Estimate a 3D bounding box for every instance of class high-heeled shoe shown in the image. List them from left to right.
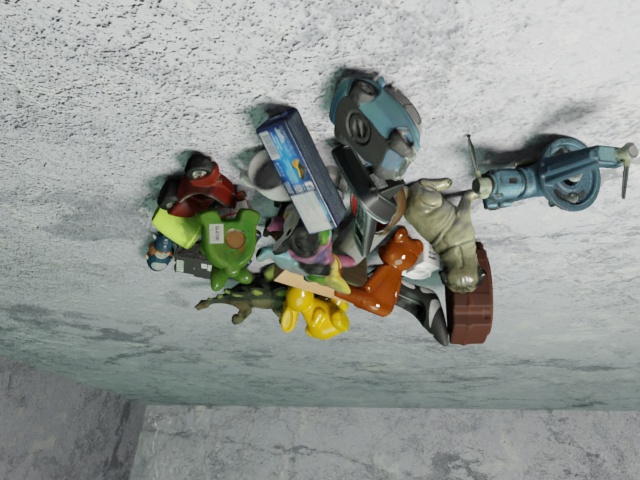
[{"bbox_3d":[0.200,0.157,1.277,0.145,0.249,0.086,-13,138,-8],"label":"high-heeled shoe"}]

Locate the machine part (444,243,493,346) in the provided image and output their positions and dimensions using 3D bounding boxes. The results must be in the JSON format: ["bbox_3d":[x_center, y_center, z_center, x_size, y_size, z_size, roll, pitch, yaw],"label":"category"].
[{"bbox_3d":[0.331,0.121,1.203,0.087,0.201,0.201,-1,152,7],"label":"machine part"}]

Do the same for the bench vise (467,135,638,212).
[{"bbox_3d":[0.364,-0.105,0.833,0.224,0.128,0.240,7,171,-18],"label":"bench vise"}]

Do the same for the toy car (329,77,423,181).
[{"bbox_3d":[0.096,-0.171,0.788,0.103,0.162,0.109,-32,160,-30],"label":"toy car"}]

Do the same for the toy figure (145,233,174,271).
[{"bbox_3d":[-0.391,0.030,1.326,0.064,0.058,0.154,-25,167,-33],"label":"toy figure"}]

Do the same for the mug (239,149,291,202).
[{"bbox_3d":[-0.085,-0.106,0.980,0.110,0.081,0.107,-9,161,17],"label":"mug"}]

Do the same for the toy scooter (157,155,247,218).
[{"bbox_3d":[-0.225,-0.089,1.047,0.135,0.075,0.184,23,143,-32],"label":"toy scooter"}]

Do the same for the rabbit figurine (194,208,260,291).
[{"bbox_3d":[-0.179,0.015,1.065,0.121,0.159,0.170,-12,-179,-18],"label":"rabbit figurine"}]

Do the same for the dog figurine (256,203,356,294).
[{"bbox_3d":[-0.001,0.024,1.060,0.219,0.108,0.191,29,144,-28],"label":"dog figurine"}]

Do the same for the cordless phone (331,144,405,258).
[{"bbox_3d":[0.072,-0.067,0.939,0.089,0.147,0.184,-15,146,-16],"label":"cordless phone"}]

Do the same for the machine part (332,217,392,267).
[{"bbox_3d":[0.086,-0.006,1.141,0.079,0.079,0.243,13,151,-13],"label":"machine part"}]

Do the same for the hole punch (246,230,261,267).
[{"bbox_3d":[-0.209,0.021,1.240,0.116,0.092,0.142,20,153,-18],"label":"hole punch"}]

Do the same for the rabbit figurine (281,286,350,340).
[{"bbox_3d":[-0.027,0.165,1.350,0.162,0.122,0.173,-24,126,27],"label":"rabbit figurine"}]

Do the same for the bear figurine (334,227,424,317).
[{"bbox_3d":[0.138,0.066,1.197,0.132,0.195,0.120,16,172,42],"label":"bear figurine"}]

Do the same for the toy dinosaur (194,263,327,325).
[{"bbox_3d":[-0.106,0.146,1.443,0.472,0.105,0.198,-6,148,-1],"label":"toy dinosaur"}]

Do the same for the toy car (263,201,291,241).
[{"bbox_3d":[-0.064,-0.044,1.126,0.089,0.053,0.202,14,152,-10],"label":"toy car"}]

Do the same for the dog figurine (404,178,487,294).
[{"bbox_3d":[0.219,-0.005,0.997,0.172,0.190,0.121,9,152,-2],"label":"dog figurine"}]

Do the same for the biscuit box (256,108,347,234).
[{"bbox_3d":[-0.028,-0.111,0.883,0.059,0.063,0.202,-13,115,29],"label":"biscuit box"}]

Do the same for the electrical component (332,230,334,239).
[{"bbox_3d":[-0.003,-0.002,1.175,0.045,0.078,0.102,20,158,13],"label":"electrical component"}]

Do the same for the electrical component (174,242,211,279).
[{"bbox_3d":[-0.294,0.050,1.339,0.134,0.058,0.115,11,154,-12],"label":"electrical component"}]
